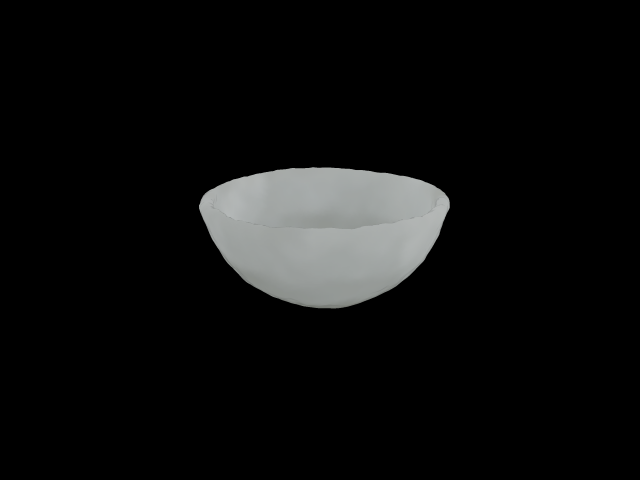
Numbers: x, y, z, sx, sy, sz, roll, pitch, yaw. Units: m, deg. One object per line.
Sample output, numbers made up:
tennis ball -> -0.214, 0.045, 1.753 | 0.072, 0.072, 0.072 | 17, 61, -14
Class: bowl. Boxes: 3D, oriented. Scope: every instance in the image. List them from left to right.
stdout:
bowl -> 0.004, 0.001, 0.400 | 0.167, 0.075, 0.167 | 0, 19, 0
